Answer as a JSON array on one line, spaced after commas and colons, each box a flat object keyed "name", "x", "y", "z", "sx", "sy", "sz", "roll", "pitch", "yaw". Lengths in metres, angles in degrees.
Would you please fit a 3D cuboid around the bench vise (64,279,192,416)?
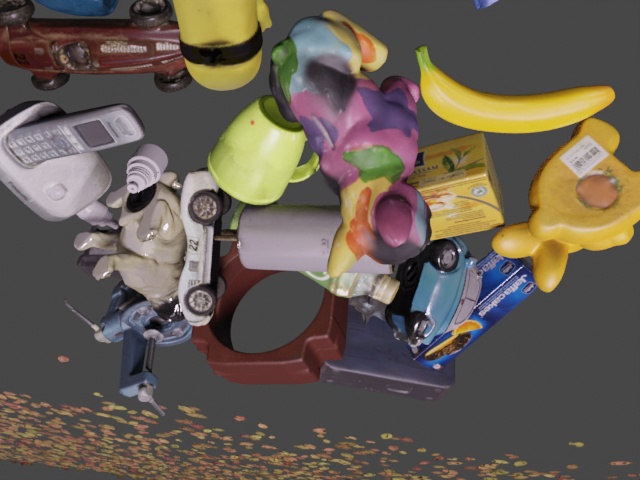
[{"name": "bench vise", "x": -0.286, "y": 0.152, "z": 0.854, "sx": 0.224, "sy": 0.241, "sz": 0.128, "roll": -20, "pitch": 135, "yaw": 9}]

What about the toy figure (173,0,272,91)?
[{"name": "toy figure", "x": -0.090, "y": -0.208, "z": 0.438, "sx": 0.082, "sy": 0.089, "sz": 0.180, "roll": 13, "pitch": 146, "yaw": 5}]

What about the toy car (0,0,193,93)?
[{"name": "toy car", "x": -0.218, "y": -0.186, "z": 0.524, "sx": 0.202, "sy": 0.053, "sz": 0.089, "roll": 4, "pitch": 141, "yaw": 6}]

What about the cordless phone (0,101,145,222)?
[{"name": "cordless phone", "x": -0.274, "y": -0.099, "z": 0.628, "sx": 0.184, "sy": 0.089, "sz": 0.146, "roll": -7, "pitch": 141, "yaw": 12}]

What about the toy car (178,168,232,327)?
[{"name": "toy car", "x": -0.147, "y": 0.010, "z": 0.677, "sx": 0.056, "sy": 0.073, "sz": 0.201, "roll": 6, "pitch": 102, "yaw": 0}]

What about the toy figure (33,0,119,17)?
[{"name": "toy figure", "x": -0.252, "y": -0.232, "z": 0.458, "sx": 0.154, "sy": 0.064, "sz": 0.057, "roll": 13, "pitch": 101, "yaw": -3}]

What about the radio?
[{"name": "radio", "x": 0.109, "y": 0.184, "z": 0.899, "sx": 0.230, "sy": 0.131, "sz": 0.073, "roll": 10, "pitch": 142, "yaw": -4}]

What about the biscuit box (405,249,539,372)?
[{"name": "biscuit box", "x": 0.208, "y": 0.096, "z": 0.753, "sx": 0.062, "sy": 0.059, "sz": 0.202, "roll": 33, "pitch": 110, "yaw": -33}]

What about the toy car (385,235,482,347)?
[{"name": "toy car", "x": 0.155, "y": 0.062, "z": 0.694, "sx": 0.103, "sy": 0.161, "sz": 0.109, "roll": 16, "pitch": 175, "yaw": -17}]

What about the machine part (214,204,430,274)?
[{"name": "machine part", "x": -0.001, "y": -0.002, "z": 0.598, "sx": 0.243, "sy": 0.079, "sz": 0.079, "roll": 3, "pitch": 144, "yaw": 13}]

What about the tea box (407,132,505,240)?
[{"name": "tea box", "x": 0.120, "y": -0.052, "z": 0.629, "sx": 0.170, "sy": 0.068, "sz": 0.098, "roll": -11, "pitch": 141, "yaw": 23}]

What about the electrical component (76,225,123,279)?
[{"name": "electrical component", "x": -0.287, "y": 0.020, "z": 0.795, "sx": 0.119, "sy": 0.075, "sz": 0.047, "roll": 2, "pitch": 147, "yaw": 14}]

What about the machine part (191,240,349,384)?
[{"name": "machine part", "x": -0.064, "y": 0.094, "z": 0.749, "sx": 0.202, "sy": 0.201, "sz": 0.087, "roll": -6, "pitch": 144, "yaw": 17}]

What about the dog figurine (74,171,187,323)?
[{"name": "dog figurine", "x": -0.204, "y": 0.015, "z": 0.738, "sx": 0.172, "sy": 0.121, "sz": 0.190, "roll": -42, "pitch": 140, "yaw": 5}]

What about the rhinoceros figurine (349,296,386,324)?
[{"name": "rhinoceros figurine", "x": 0.107, "y": 0.093, "z": 0.834, "sx": 0.190, "sy": 0.073, "sz": 0.112, "roll": 26, "pitch": 150, "yaw": -26}]

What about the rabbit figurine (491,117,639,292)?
[{"name": "rabbit figurine", "x": 0.278, "y": -0.021, "z": 0.585, "sx": 0.122, "sy": 0.162, "sz": 0.173, "roll": 42, "pitch": -176, "yaw": 18}]

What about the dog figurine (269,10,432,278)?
[{"name": "dog figurine", "x": 0.028, "y": -0.078, "z": 0.486, "sx": 0.108, "sy": 0.219, "sz": 0.191, "roll": -29, "pitch": 131, "yaw": 35}]
